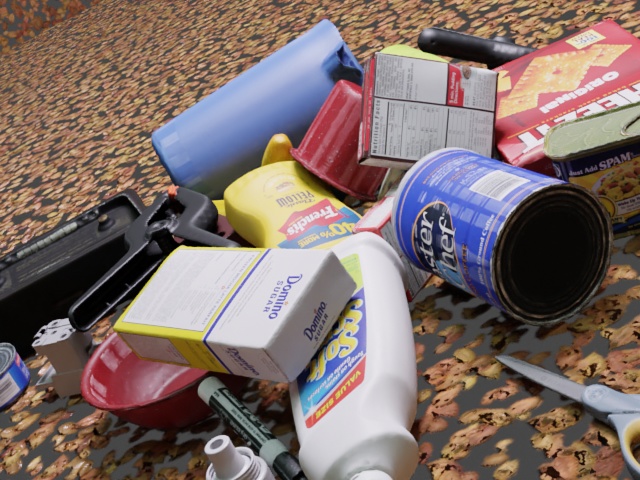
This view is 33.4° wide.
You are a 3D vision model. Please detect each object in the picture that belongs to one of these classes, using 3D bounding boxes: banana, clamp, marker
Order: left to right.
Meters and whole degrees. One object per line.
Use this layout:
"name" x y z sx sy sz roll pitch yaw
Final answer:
"clamp" -0.149 0.007 0.979 0.164 0.036 0.210 -23 25 3
"banana" -0.068 -0.045 1.065 0.198 0.069 0.037 -29 35 51
"marker" -0.045 0.134 0.738 0.020 0.020 0.121 -35 45 -20
"clamp" 0.181 -0.195 1.107 0.171 0.039 0.120 13 19 -3

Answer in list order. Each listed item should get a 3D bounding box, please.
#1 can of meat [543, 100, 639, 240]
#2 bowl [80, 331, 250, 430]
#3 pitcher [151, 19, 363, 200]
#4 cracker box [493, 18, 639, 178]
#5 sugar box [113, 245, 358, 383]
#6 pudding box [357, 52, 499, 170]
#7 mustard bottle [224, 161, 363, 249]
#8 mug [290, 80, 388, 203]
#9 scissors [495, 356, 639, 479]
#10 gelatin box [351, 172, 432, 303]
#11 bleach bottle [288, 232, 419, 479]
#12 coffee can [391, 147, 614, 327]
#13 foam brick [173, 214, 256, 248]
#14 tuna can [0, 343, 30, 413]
"can of meat" 0.230 -0.051 0.804 0.102 0.084 0.057 -15 27 21
"bowl" -0.108 0.101 0.858 0.162 0.055 0.162 -21 25 10
"pitcher" -0.060 -0.128 1.197 0.243 0.149 0.145 -30 40 -3
"cracker box" 0.225 -0.109 0.937 0.164 0.072 0.214 -24 25 5
"sugar box" -0.065 0.051 0.782 0.177 0.048 0.093 4 49 44
"pudding box" 0.090 -0.103 0.888 0.113 0.090 0.039 6 -5 -11
"mustard bottle" -0.006 0.001 0.924 0.096 0.058 0.192 -17 38 -20
"mug" 0.040 -0.089 0.979 0.093 0.117 0.081 43 108 44
"scissors" 0.189 0.092 0.644 0.096 0.016 0.202 -27 25 -6
"gelatin box" 0.070 -0.003 0.873 0.030 0.073 0.089 -2 35 42
"bleach bottle" 0.028 0.094 0.729 0.103 0.068 0.251 -33 27 12
"coffee can" 0.130 -0.006 0.788 0.102 0.103 0.140 -33 26 -15
"foam brick" -0.097 0.012 1.026 0.053 0.051 0.078 -37 27 -23
"tuna can" -0.319 0.137 1.012 0.086 0.033 0.086 -21 25 10
